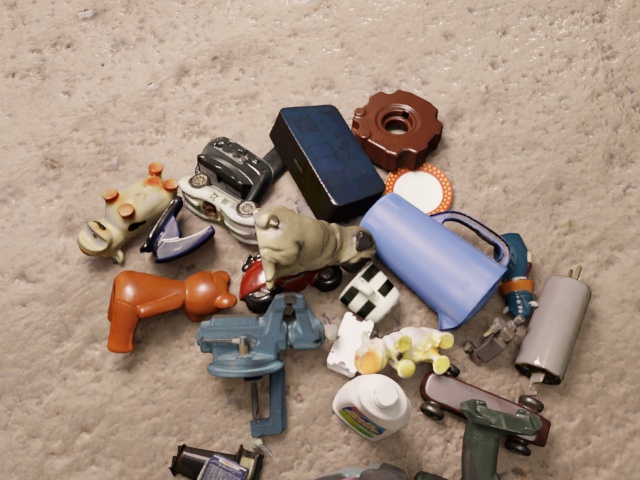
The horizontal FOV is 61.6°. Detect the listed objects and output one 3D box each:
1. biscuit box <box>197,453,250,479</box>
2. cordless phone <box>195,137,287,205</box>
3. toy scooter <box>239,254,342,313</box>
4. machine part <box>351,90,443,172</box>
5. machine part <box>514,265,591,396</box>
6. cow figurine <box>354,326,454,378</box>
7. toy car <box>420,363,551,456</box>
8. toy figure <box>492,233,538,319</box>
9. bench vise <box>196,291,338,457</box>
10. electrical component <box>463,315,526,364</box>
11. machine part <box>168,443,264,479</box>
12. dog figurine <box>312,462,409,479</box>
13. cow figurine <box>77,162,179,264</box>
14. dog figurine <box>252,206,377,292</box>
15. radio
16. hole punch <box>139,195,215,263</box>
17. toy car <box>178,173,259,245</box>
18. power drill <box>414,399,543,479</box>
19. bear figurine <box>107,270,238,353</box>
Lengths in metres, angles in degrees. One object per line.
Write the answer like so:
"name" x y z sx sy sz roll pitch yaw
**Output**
"biscuit box" -0.172 0.413 0.761 0.063 0.059 0.202 25 81 5
"cordless phone" -0.134 -0.158 1.032 0.147 0.088 0.184 34 60 14
"toy scooter" -0.062 0.043 0.937 0.184 0.075 0.135 -17 67 -10
"machine part" 0.150 -0.216 1.046 0.179 0.056 0.179 0 58 0
"machine part" 0.386 0.147 0.889 0.079 0.079 0.243 25 70 10
"cow figurine" 0.118 0.171 0.848 0.167 0.098 0.068 1 96 -23
"toy car" 0.257 0.266 0.850 0.202 0.053 0.089 20 66 13
"toy figure" 0.341 0.064 0.935 0.058 0.064 0.154 10 66 -34
"bench vise" -0.079 0.203 0.847 0.224 0.129 0.240 -1 90 -16
"electrical component" 0.280 0.160 0.877 0.045 0.102 0.078 44 50 10
"machine part" -0.159 0.349 0.825 0.139 0.039 0.084 10 76 2
"dog figurine" 0.003 0.378 0.742 0.219 0.191 0.108 -1 72 -17
"cow figurine" -0.344 -0.040 0.959 0.085 0.127 0.195 39 58 15
"dog figurine" -0.003 -0.005 0.838 0.191 0.172 0.121 -11 75 -5
"radio" 0.014 -0.145 0.999 0.131 0.073 0.230 -16 67 -31
"hole punch" -0.245 -0.003 0.932 0.092 0.142 0.116 37 81 -11
"toy car" -0.173 -0.055 0.965 0.202 0.073 0.056 30 61 23
"power drill" 0.258 0.346 0.776 0.232 0.086 0.207 13 101 13
"bear figurine" -0.247 0.108 0.902 0.196 0.131 0.120 6 28 -28
